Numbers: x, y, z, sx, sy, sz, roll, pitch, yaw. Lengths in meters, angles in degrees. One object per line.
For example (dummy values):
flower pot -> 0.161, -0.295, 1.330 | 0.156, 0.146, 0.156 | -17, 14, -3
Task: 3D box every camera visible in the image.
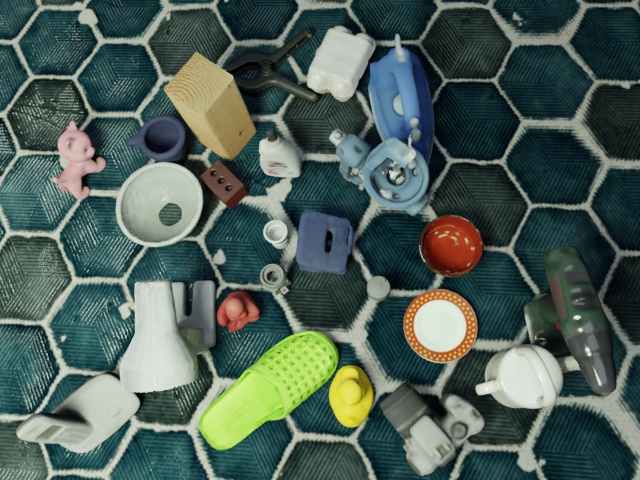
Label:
camera -> 0.177, 0.296, 0.949 | 0.143, 0.101, 0.136 | -40, 76, -6

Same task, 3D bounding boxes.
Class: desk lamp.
desk lamp -> -0.254, 0.153, 0.962 | 0.118, 0.213, 0.203 | -4, 75, 4

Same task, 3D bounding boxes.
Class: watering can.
watering can -> 0.337, 0.213, 0.910 | 0.173, 0.194, 0.101 | -38, 75, -6

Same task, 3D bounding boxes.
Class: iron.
iron -> 0.164, -0.248, 1.073 | 0.118, 0.141, 0.258 | -11, 75, 2

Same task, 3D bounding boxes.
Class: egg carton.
egg carton -> 0.041, -0.355, 1.149 | 0.107, 0.069, 0.150 | 22, 78, 10

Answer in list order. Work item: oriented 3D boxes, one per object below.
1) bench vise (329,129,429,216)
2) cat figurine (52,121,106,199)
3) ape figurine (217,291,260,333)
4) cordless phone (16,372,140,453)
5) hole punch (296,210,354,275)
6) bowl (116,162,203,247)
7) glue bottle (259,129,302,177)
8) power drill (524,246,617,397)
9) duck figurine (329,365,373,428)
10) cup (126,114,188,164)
bench vise -> 0.100, -0.131, 1.007 | 0.207, 0.220, 0.121 | 18, 77, 9
cat figurine -> -0.478, -0.159, 1.112 | 0.067, 0.118, 0.128 | 22, 78, 10
ape figurine -> -0.148, 0.125, 1.024 | 0.077, 0.092, 0.076 | 7, 76, 7
cordless phone -> -0.400, 0.287, 0.953 | 0.147, 0.185, 0.094 | -43, 76, -7
hole punch -> 0.010, 0.004, 1.045 | 0.101, 0.091, 0.109 | 5, 76, 6
bowl -> -0.295, -0.060, 1.094 | 0.167, 0.075, 0.167 | -1, 75, 4
glue bottle -> -0.079, -0.162, 1.053 | 0.078, 0.173, 0.037 | 1, 75, 5
power drill -> 0.398, 0.133, 0.919 | 0.075, 0.208, 0.229 | -9, 75, 3
duck figurine -> 0.052, 0.265, 0.975 | 0.077, 0.086, 0.104 | -1, 75, 5
cup -> -0.307, -0.182, 1.117 | 0.117, 0.095, 0.091 | -7, 75, 3
